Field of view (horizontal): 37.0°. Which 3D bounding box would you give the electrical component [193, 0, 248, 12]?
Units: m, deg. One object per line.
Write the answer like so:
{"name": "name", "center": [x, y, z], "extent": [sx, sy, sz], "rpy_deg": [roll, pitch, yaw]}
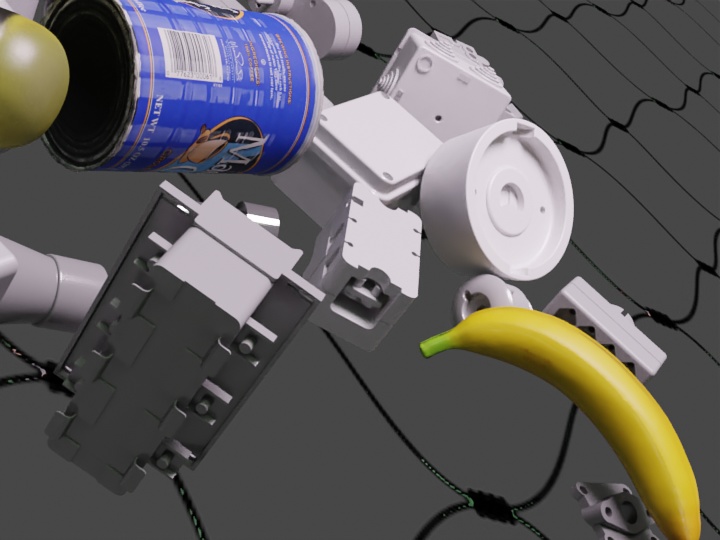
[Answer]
{"name": "electrical component", "center": [-0.103, -0.154, 0.753], "extent": [0.066, 0.047, 0.077], "rpy_deg": [44, 32, 12]}

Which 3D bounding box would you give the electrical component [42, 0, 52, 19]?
{"name": "electrical component", "center": [-0.151, -0.164, 0.702], "extent": [0.079, 0.044, 0.077], "rpy_deg": [11, 20, 27]}

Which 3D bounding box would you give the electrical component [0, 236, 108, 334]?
{"name": "electrical component", "center": [-0.150, 0.009, 0.496], "extent": [0.065, 0.044, 0.044], "rpy_deg": [14, 37, -41]}

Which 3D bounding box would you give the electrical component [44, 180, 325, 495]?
{"name": "electrical component", "center": [-0.081, 0.035, 0.451], "extent": [0.079, 0.121, 0.063], "rpy_deg": [36, 34, -3]}

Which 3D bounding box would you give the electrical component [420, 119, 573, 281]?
{"name": "electrical component", "center": [0.088, -0.045, 0.734], "extent": [0.108, 0.060, 0.108], "rpy_deg": [4, 84, -41]}

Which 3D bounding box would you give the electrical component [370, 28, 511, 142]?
{"name": "electrical component", "center": [0.056, -0.122, 0.824], "extent": [0.100, 0.099, 0.048], "rpy_deg": [26, 19, -18]}

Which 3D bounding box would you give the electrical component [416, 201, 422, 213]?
{"name": "electrical component", "center": [0.078, -0.051, 0.801], "extent": [0.055, 0.048, 0.066], "rpy_deg": [3, 44, -32]}

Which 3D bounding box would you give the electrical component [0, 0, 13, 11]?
{"name": "electrical component", "center": [-0.237, -0.143, 0.609], "extent": [0.077, 0.043, 0.079], "rpy_deg": [49, 36, 18]}

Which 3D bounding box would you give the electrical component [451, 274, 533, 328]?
{"name": "electrical component", "center": [0.094, 0.030, 0.711], "extent": [0.062, 0.048, 0.048], "rpy_deg": [14, 36, -49]}

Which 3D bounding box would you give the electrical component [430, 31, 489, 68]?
{"name": "electrical component", "center": [0.072, -0.171, 0.945], "extent": [0.066, 0.055, 0.048], "rpy_deg": [16, 37, -30]}

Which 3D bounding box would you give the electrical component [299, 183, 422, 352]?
{"name": "electrical component", "center": [0.000, 0.000, 0.643], "extent": [0.050, 0.055, 0.089], "rpy_deg": [29, 32, -14]}

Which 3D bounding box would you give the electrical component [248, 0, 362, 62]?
{"name": "electrical component", "center": [-0.067, -0.225, 0.881], "extent": [0.138, 0.052, 0.074], "rpy_deg": [48, 33, 18]}

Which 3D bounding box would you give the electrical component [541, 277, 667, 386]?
{"name": "electrical component", "center": [0.172, 0.047, 0.761], "extent": [0.083, 0.047, 0.076], "rpy_deg": [44, 31, 11]}

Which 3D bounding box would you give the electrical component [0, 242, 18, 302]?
{"name": "electrical component", "center": [-0.195, 0.005, 0.389], "extent": [0.109, 0.108, 0.056], "rpy_deg": [43, 29, 10]}

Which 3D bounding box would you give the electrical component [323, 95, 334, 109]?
{"name": "electrical component", "center": [-0.050, -0.115, 0.759], "extent": [0.055, 0.045, 0.045], "rpy_deg": [45, 32, 12]}

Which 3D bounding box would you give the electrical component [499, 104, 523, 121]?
{"name": "electrical component", "center": [0.094, -0.116, 0.883], "extent": [0.081, 0.063, 0.042], "rpy_deg": [28, 17, -15]}

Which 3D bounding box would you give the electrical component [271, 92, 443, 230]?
{"name": "electrical component", "center": [0.003, -0.073, 0.743], "extent": [0.078, 0.057, 0.113], "rpy_deg": [43, 31, 9]}

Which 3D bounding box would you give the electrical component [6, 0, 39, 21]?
{"name": "electrical component", "center": [-0.214, -0.187, 0.663], "extent": [0.040, 0.078, 0.040], "rpy_deg": [22, 20, -9]}
